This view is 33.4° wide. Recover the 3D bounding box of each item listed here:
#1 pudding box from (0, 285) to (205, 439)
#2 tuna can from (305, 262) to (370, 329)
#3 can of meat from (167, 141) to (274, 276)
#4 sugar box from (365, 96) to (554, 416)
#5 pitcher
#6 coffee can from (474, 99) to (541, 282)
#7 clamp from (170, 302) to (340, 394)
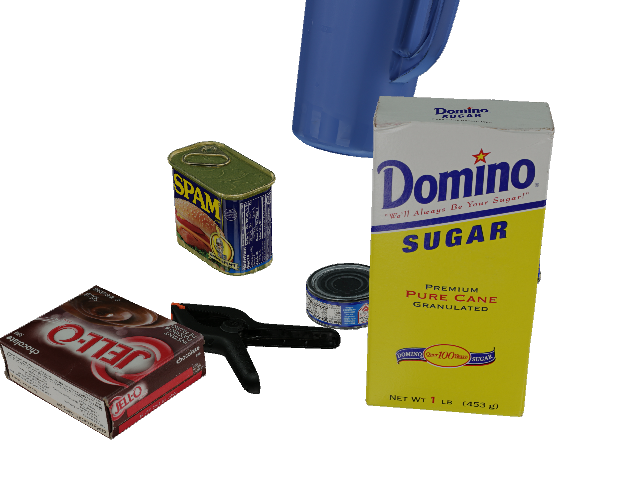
[{"bbox_3d":[-0.148,0.080,0.728,0.114,0.039,0.089,18,33,34],"label":"pudding box"},{"bbox_3d":[0.028,0.056,1.089,0.086,0.034,0.086,-2,25,1],"label":"tuna can"},{"bbox_3d":[-0.085,-0.027,0.920,0.057,0.084,0.102,-24,39,-34],"label":"can of meat"},{"bbox_3d":[0.073,0.011,0.587,0.093,0.176,0.048,3,29,6],"label":"sugar box"},{"bbox_3d":[0.050,-0.202,0.993,0.145,0.243,0.149,11,16,3],"label":"pitcher"},{"bbox_3d":[0.128,-0.035,0.870,0.103,0.140,0.103,-4,20,1],"label":"coffee can"},{"bbox_3d":[-0.103,0.118,1.262,0.210,0.036,0.164,14,23,26],"label":"clamp"}]
